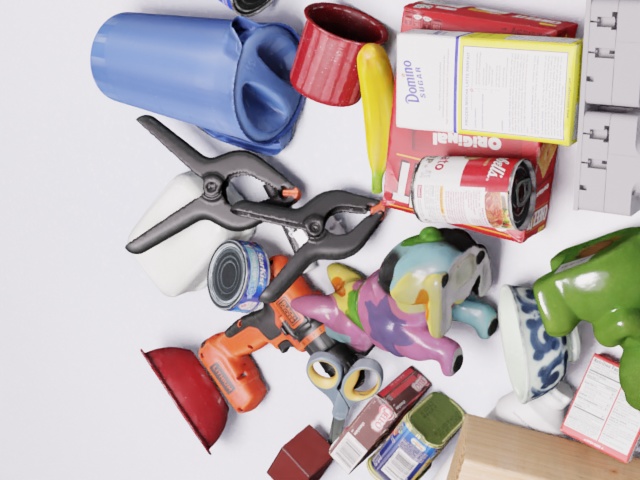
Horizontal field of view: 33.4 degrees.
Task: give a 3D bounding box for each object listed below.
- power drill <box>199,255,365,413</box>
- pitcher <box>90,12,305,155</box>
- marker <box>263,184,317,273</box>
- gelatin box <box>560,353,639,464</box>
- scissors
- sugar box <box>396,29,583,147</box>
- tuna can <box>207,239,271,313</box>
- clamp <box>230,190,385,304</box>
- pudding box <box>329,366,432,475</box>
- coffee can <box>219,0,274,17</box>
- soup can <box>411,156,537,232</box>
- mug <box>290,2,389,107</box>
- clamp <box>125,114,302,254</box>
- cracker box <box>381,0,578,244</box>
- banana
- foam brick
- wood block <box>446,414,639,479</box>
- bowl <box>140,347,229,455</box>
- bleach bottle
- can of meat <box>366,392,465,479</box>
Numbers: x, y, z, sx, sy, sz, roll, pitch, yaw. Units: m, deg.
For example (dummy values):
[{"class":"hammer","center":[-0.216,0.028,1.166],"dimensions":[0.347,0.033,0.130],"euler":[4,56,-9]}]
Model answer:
[{"class":"power drill","center":[-0.050,0.135,1.295],"dimensions":[0.188,0.057,0.184],"euler":[-41,78,33]},{"class":"pitcher","center":[-0.141,-0.186,1.224],"dimensions":[0.243,0.144,0.149],"euler":[16,100,34]},{"class":"marker","center":[-0.037,-0.019,1.260],"dimensions":[0.020,0.020,0.121],"euler":[-25,89,37]},{"class":"gelatin box","center":[0.293,0.168,1.070],"dimensions":[0.073,0.030,0.089],"euler":[24,92,26]},{"class":"scissors","center":[0.009,0.189,1.246],"dimensions":[0.096,0.016,0.202],"euler":[25,137,-7]},{"class":"sugar box","center":[0.157,-0.143,0.986],"dimensions":[0.176,0.048,0.093],"euler":[12,112,32]},{"class":"tuna can","center":[-0.097,0.042,1.254],"dimensions":[0.086,0.033,0.086],"euler":[-13,73,49]},{"class":"clamp","center":[-0.008,0.001,1.177],"dimensions":[0.171,0.039,0.120],"euler":[-10,82,3]},{"class":"pudding box","center":[0.069,0.204,1.213],"dimensions":[0.039,0.089,0.114],"euler":[45,124,13]},{"class":"coffee can","center":[-0.111,-0.324,1.166],"dimensions":[0.140,0.102,0.103],"euler":[38,122,19]},{"class":"soup can","center":[0.146,-0.045,1.012],"dimensions":[0.102,0.068,0.068],"euler":[5,107,31]},{"class":"mug","center":[0.011,-0.201,1.137],"dimensions":[0.117,0.093,0.082],"euler":[54,136,41]},{"class":"clamp","center":[-0.128,-0.069,1.244],"dimensions":[0.210,0.036,0.164],"euler":[-3,87,7]},{"class":"cracker box","center":[0.154,-0.121,1.067],"dimensions":[0.164,0.072,0.214],"euler":[17,113,29]},{"class":"banana","center":[0.062,-0.139,1.105],"dimensions":[0.037,0.069,0.198],"euler":[-6,138,3]},{"class":"foam brick","center":[-0.023,0.273,1.307],"dimensions":[0.051,0.052,0.078],"euler":[45,142,15]},{"class":"wood block","center":[0.235,0.256,1.071],"dimensions":[0.206,0.090,0.091],"euler":[14,114,4]},{"class":"bowl","center":[-0.163,0.192,1.359],"dimensions":[0.162,0.055,0.162],"euler":[54,169,15]},{"class":"bleach bottle","center":[0.197,0.250,1.159],"dimensions":[0.102,0.068,0.251],"euler":[38,119,8]},{"class":"can of meat","center":[0.109,0.224,1.186],"dimensions":[0.057,0.101,0.084],"euler":[41,120,14]}]
